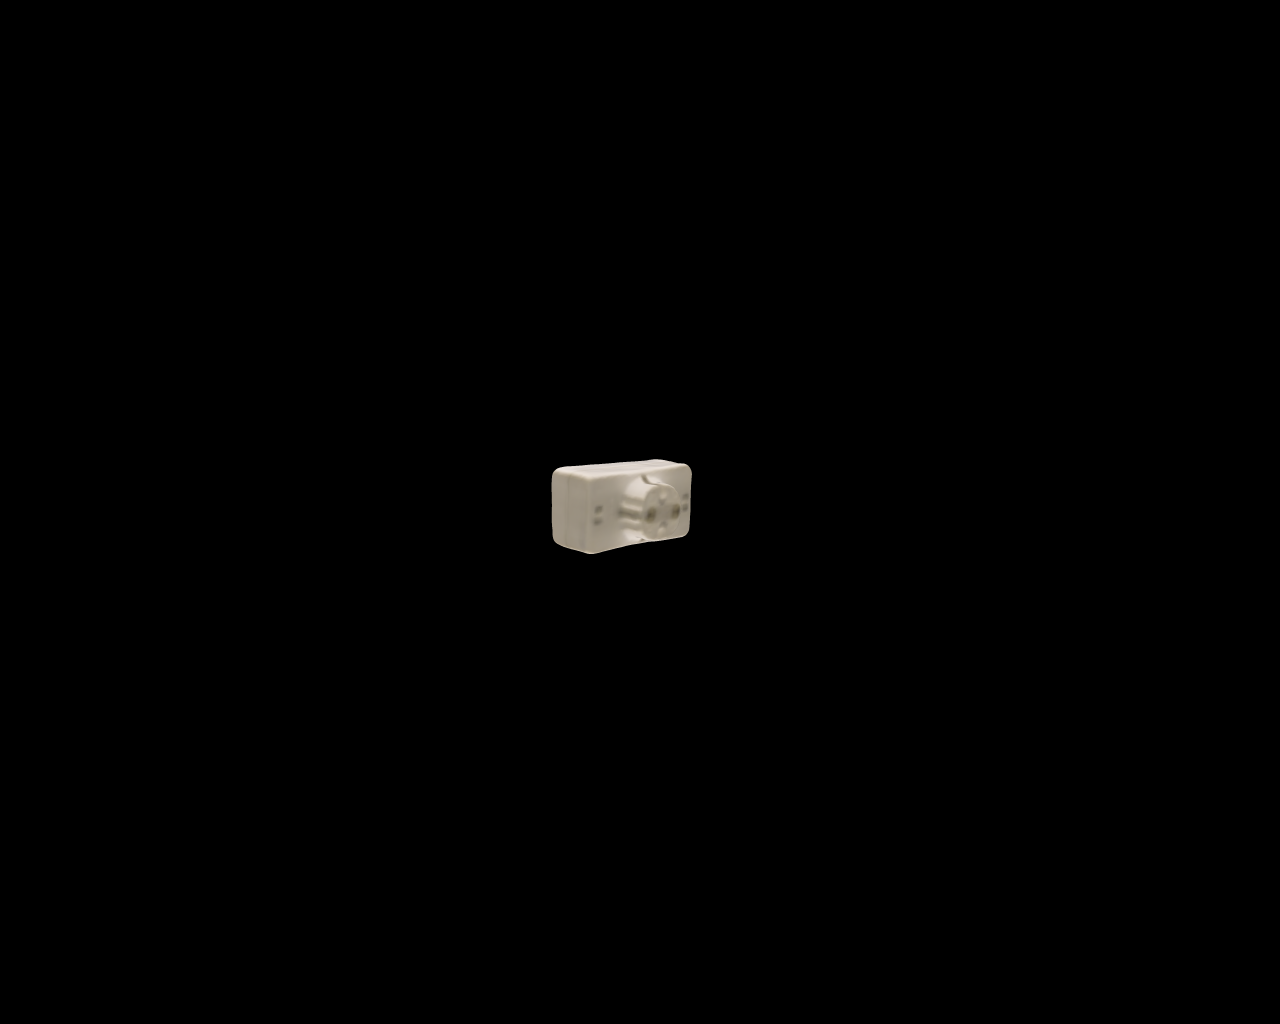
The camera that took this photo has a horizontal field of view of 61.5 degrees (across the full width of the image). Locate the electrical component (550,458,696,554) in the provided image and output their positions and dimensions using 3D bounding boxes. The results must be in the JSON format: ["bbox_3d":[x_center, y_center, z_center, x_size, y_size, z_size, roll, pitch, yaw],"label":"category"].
[{"bbox_3d":[0.001,-0.003,0.650,0.083,0.047,0.076,-8,13,-39],"label":"electrical component"}]
